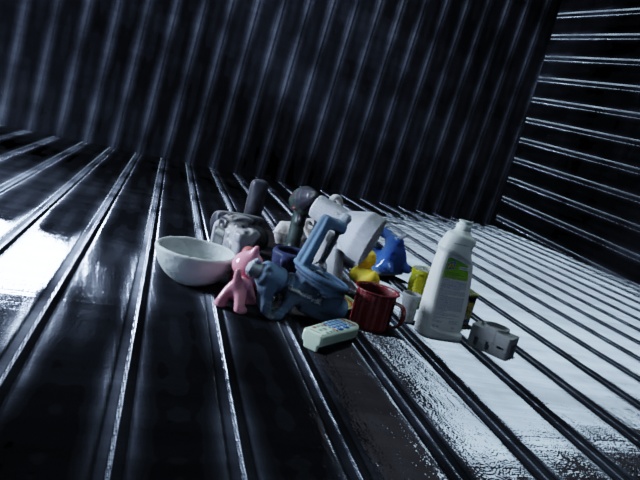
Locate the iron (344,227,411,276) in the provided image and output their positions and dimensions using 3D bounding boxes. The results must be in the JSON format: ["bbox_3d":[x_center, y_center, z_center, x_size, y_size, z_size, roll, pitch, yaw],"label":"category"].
[{"bbox_3d":[0.148,0.016,1.659,0.119,0.141,0.257,3,15,-44],"label":"iron"}]

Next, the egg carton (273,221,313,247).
[{"bbox_3d":[-0.065,-0.013,1.729,0.107,0.069,0.151,22,13,36],"label":"egg carton"}]

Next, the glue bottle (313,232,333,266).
[{"bbox_3d":[0.013,0.005,1.458,0.037,0.173,0.078,17,11,18],"label":"glue bottle"}]

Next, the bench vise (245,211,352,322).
[{"bbox_3d":[-0.023,0.048,1.070,0.208,0.220,0.121,5,14,-37],"label":"bench vise"}]

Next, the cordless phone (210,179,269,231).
[{"bbox_3d":[-0.222,-0.087,1.601,0.148,0.185,0.094,9,12,-24],"label":"cordless phone"}]

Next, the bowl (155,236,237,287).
[{"bbox_3d":[-0.254,0.050,1.156,0.167,0.075,0.167,13,11,-2],"label":"bowl"}]

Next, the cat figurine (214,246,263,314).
[{"bbox_3d":[-0.145,0.066,1.095,0.067,0.118,0.128,15,11,6],"label":"cat figurine"}]

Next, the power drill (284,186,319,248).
[{"bbox_3d":[-0.055,-0.048,1.551,0.076,0.208,0.229,11,11,-14],"label":"power drill"}]

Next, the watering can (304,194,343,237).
[{"bbox_3d":[0.036,-0.032,1.621,0.172,0.194,0.101,15,11,4],"label":"watering can"}]

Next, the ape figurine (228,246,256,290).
[{"bbox_3d":[-0.152,0.058,1.198,0.077,0.092,0.076,15,11,8],"label":"ape figurine"}]

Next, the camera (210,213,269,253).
[{"bbox_3d":[-0.190,-0.010,1.471,0.137,0.101,0.142,4,15,-43],"label":"camera"}]

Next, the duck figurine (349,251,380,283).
[{"bbox_3d":[0.124,0.070,1.503,0.078,0.086,0.104,9,12,-25],"label":"duck figurine"}]

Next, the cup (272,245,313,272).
[{"bbox_3d":[-0.069,0.070,1.234,0.091,0.095,0.118,16,11,10],"label":"cup"}]

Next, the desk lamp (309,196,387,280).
[{"bbox_3d":[0.034,0.016,1.323,0.202,0.213,0.118,17,11,16],"label":"desk lamp"}]
